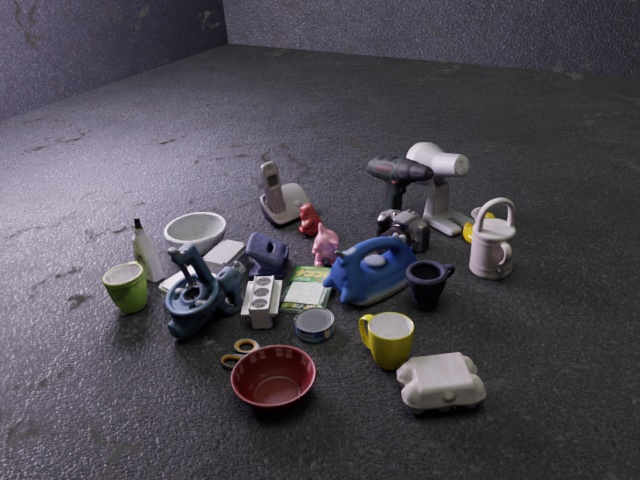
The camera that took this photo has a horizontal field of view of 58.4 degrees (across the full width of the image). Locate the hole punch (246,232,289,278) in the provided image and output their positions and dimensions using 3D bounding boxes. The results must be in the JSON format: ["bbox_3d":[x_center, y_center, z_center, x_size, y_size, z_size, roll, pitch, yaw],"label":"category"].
[{"bbox_3d":[-0.130,0.035,1.437,0.101,0.091,0.108,-1,31,5],"label":"hole punch"}]

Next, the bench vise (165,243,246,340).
[{"bbox_3d":[-0.260,0.083,1.247,0.121,0.220,0.208,10,34,22],"label":"bench vise"}]

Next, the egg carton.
[{"bbox_3d":[0.219,0.262,1.042,0.150,0.069,0.107,-6,31,-4],"label":"egg carton"}]

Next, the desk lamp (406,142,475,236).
[{"bbox_3d":[0.334,-0.151,1.573,0.118,0.214,0.202,-23,36,-28],"label":"desk lamp"}]

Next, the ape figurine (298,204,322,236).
[{"bbox_3d":[-0.032,-0.059,1.582,0.076,0.092,0.078,7,33,18],"label":"ape figurine"}]

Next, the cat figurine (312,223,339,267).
[{"bbox_3d":[0.013,0.005,1.444,0.067,0.118,0.127,-8,31,-6],"label":"cat figurine"}]

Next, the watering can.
[{"bbox_3d":[0.407,-0.015,1.360,0.101,0.194,0.172,-21,35,-26],"label":"watering can"}]

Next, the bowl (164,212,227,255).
[{"bbox_3d":[-0.330,-0.005,1.542,0.167,0.075,0.167,-3,31,2],"label":"bowl"}]

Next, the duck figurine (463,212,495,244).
[{"bbox_3d":[0.426,-0.033,1.493,0.104,0.086,0.078,19,38,33],"label":"duck figurine"}]

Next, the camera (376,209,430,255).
[{"bbox_3d":[0.193,-0.019,1.480,0.142,0.101,0.137,24,41,38],"label":"camera"}]

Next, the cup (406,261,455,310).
[{"bbox_3d":[0.248,0.103,1.278,0.118,0.095,0.091,-16,33,-18],"label":"cup"}]

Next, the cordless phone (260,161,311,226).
[{"bbox_3d":[-0.104,-0.145,1.642,0.148,0.185,0.093,-29,39,-35],"label":"cordless phone"}]

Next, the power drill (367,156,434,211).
[{"bbox_3d":[0.219,-0.133,1.562,0.076,0.209,0.228,-24,37,-30],"label":"power drill"}]

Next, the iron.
[{"bbox_3d":[0.134,0.049,1.335,0.259,0.141,0.118,-21,35,-26],"label":"iron"}]

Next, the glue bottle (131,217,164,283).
[{"bbox_3d":[-0.436,0.020,1.417,0.077,0.173,0.037,18,38,32],"label":"glue bottle"}]
